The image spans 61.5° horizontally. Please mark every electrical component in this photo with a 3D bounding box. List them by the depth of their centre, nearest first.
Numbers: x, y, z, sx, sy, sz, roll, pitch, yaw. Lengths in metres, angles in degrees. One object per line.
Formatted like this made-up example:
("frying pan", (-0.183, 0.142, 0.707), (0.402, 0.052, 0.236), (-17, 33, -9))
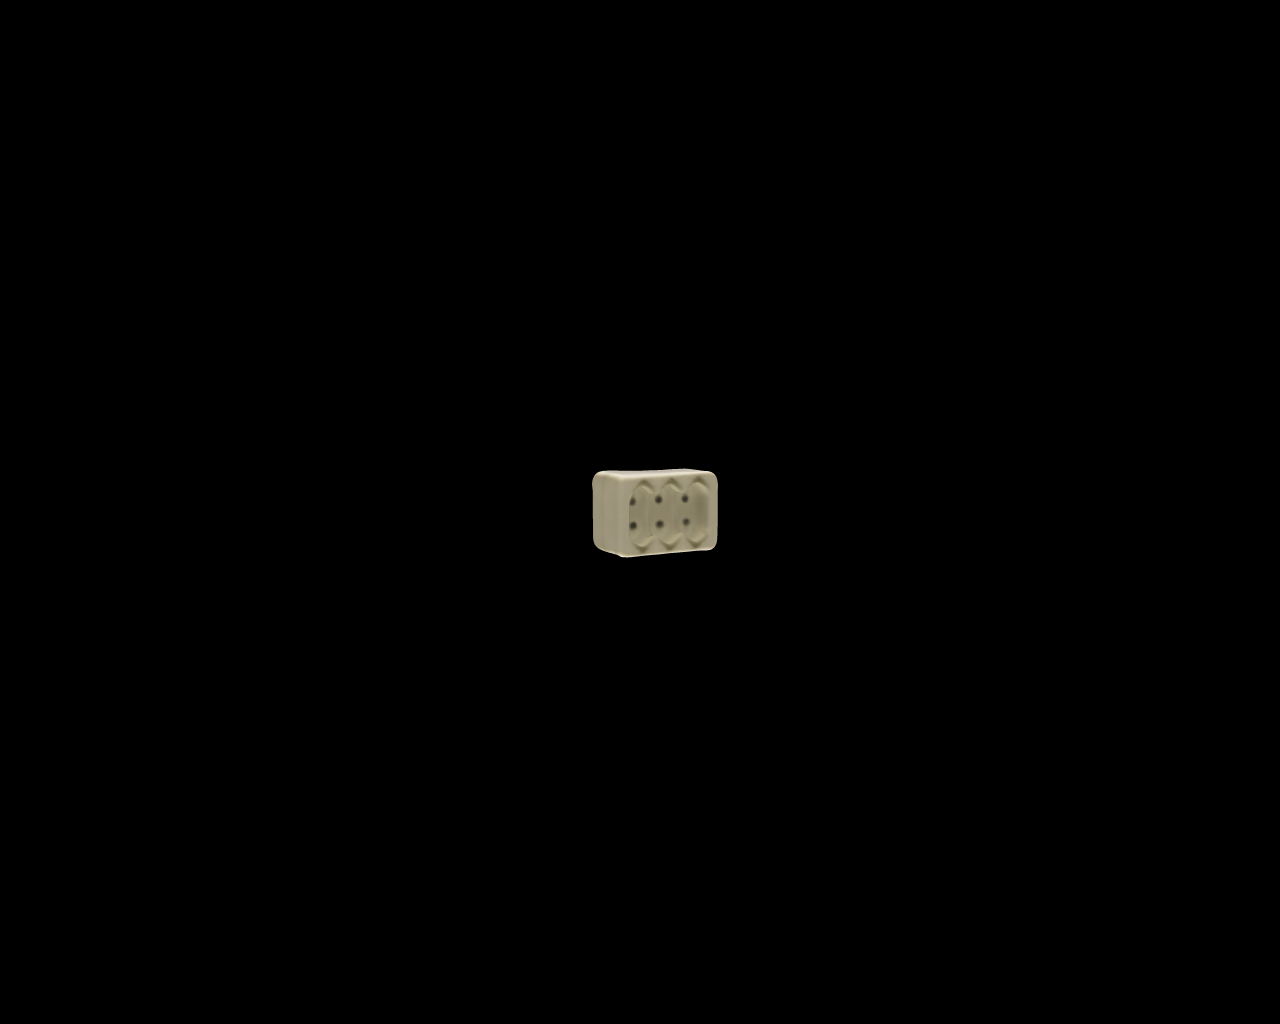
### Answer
("electrical component", (0.001, -0.003, 0.650), (0.066, 0.047, 0.077), (-3, 8, -26))
